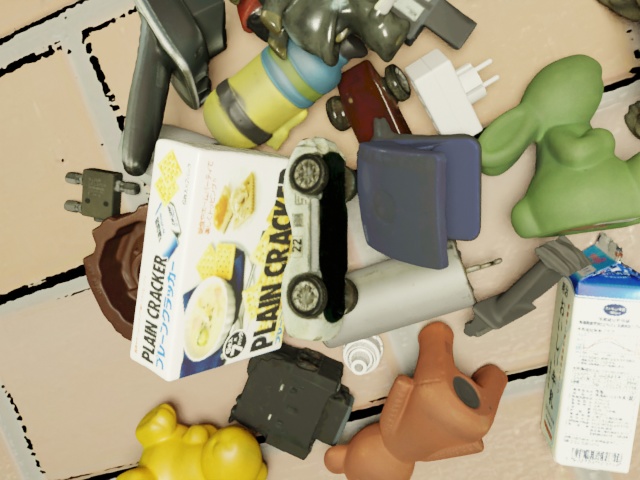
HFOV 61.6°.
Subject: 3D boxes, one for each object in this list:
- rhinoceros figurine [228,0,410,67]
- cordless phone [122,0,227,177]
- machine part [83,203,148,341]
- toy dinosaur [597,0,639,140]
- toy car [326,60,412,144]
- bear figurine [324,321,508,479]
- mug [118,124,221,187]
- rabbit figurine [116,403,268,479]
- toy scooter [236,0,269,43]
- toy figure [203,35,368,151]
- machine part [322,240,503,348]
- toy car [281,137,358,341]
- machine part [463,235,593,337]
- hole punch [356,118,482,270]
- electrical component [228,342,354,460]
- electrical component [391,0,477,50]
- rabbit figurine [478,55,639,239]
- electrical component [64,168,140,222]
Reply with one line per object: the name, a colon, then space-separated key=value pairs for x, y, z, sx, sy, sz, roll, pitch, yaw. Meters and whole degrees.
rhinoceros figurine: x=-0.010 y=-0.216 z=0.463 sx=0.190 sy=0.073 sz=0.112 roll=43 pitch=87 yaw=11
cordless phone: x=-0.154 y=-0.145 z=0.537 sx=0.089 sy=0.146 sz=0.184 roll=12 pitch=84 yaw=-8
machine part: x=-0.188 y=0.038 z=0.640 sx=0.179 sy=0.056 sz=0.179 roll=2 pitch=103 yaw=10
toy dinosaur: x=0.335 y=-0.121 z=0.445 sx=0.105 sy=0.198 sz=0.471 roll=-26 pitch=94 yaw=18
toy car: x=0.079 y=-0.089 z=0.570 sx=0.089 sy=0.053 sz=0.202 roll=-23 pitch=95 yaw=34
bear figurine: x=0.105 y=0.209 z=0.608 sx=0.120 sy=0.132 sz=0.195 roll=38 pitch=123 yaw=-1
mug: x=-0.174 y=-0.088 z=0.591 sx=0.107 sy=0.109 sz=0.080 roll=25 pitch=113 yaw=18
rabbit figurine: x=-0.131 y=0.272 z=0.630 sx=0.173 sy=0.122 sz=0.162 roll=-30 pitch=115 yaw=31
toy scooter: x=-0.025 y=-0.296 z=0.534 sx=0.184 sy=0.075 sz=0.135 roll=-35 pitch=78 yaw=22
toy figure: x=-0.043 y=-0.161 z=0.546 sx=0.180 sy=0.089 sz=0.082 roll=-30 pitch=70 yaw=30
machine part: x=0.077 y=0.060 z=0.588 sx=0.243 sy=0.079 sz=0.079 roll=-20 pitch=97 yaw=12
toy car: x=-0.001 y=-0.002 z=0.533 sx=0.056 sy=0.073 sz=0.201 roll=-2 pitch=85 yaw=33
machine part: x=0.205 y=0.053 z=0.542 sx=0.039 sy=0.084 sz=0.138 roll=63 pitch=141 yaw=30
hole punch: x=0.084 y=-0.039 z=0.505 sx=0.116 sy=0.092 sz=0.142 roll=5 pitch=115 yaw=31
electrical component: x=-0.030 y=0.188 z=0.642 sx=0.134 sy=0.058 sz=0.114 roll=21 pitch=106 yaw=6
electrical component: x=0.100 y=-0.236 z=0.538 sx=0.119 sy=0.048 sz=0.074 roll=33 pitch=105 yaw=2
rabbit figurine: x=0.236 y=-0.091 z=0.529 sx=0.159 sy=0.121 sz=0.170 roll=-10 pitch=81 yaw=18
electrical component: x=-0.265 y=-0.053 z=0.652 sx=0.094 sy=0.021 sz=0.063 roll=9 pitch=103 yaw=7
